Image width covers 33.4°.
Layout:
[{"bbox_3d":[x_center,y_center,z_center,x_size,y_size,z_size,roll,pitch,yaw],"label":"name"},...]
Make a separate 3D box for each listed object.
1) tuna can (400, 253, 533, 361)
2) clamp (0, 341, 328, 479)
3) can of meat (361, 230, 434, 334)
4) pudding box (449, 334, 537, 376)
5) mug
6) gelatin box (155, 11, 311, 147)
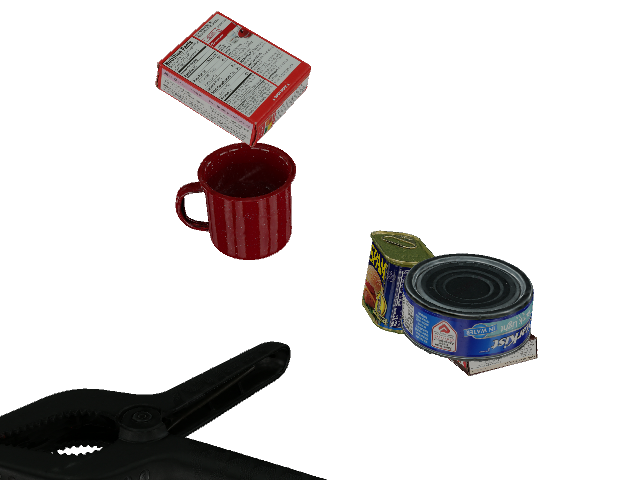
[{"bbox_3d":[0.096,0.042,0.698,0.086,0.034,0.086,0,27,0],"label":"tuna can"},{"bbox_3d":[-0.094,0.106,0.589,0.210,0.036,0.164,-1,24,-9],"label":"clamp"},{"bbox_3d":[0.083,0.045,1.160,0.057,0.084,0.102,4,18,-13],"label":"can of meat"},{"bbox_3d":[0.240,0.150,1.526,0.113,0.039,0.090,-14,18,-16],"label":"pudding box"},{"bbox_3d":[-0.081,-0.034,1.029,0.117,0.081,0.093,-6,41,-6],"label":"mug"},{"bbox_3d":[-0.064,-0.119,0.777,0.089,0.073,0.030,32,-34,11],"label":"gelatin box"}]
